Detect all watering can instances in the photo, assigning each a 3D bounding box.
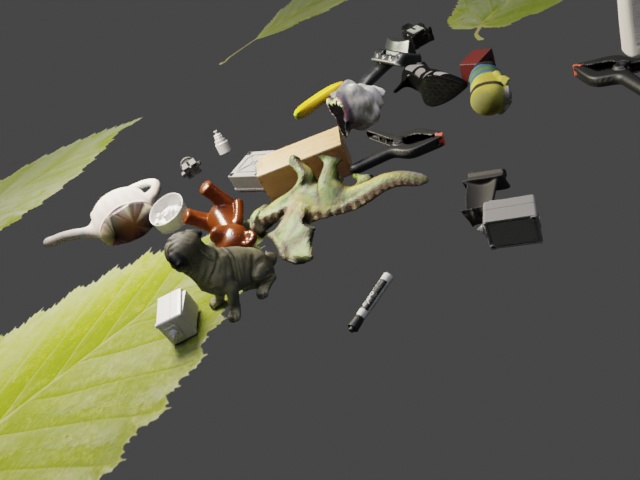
[{"bbox_3d":[-0.572,-0.050,1.388,0.350,0.102,0.227,-37,37,-14],"label":"watering can"}]

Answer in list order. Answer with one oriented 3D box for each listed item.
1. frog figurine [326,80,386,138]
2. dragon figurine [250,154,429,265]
[{"bbox_3d":[0.112,-0.354,1.321,0.160,0.120,0.139,-28,67,-16],"label":"frog figurine"},{"bbox_3d":[0.003,-0.053,1.052,0.411,0.120,0.246,9,66,42],"label":"dragon figurine"}]
